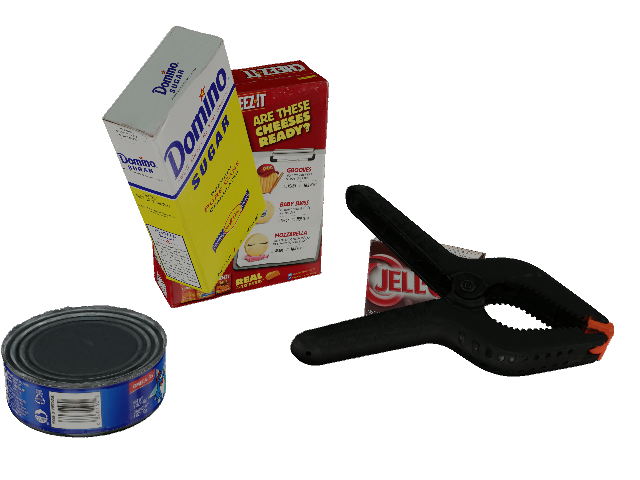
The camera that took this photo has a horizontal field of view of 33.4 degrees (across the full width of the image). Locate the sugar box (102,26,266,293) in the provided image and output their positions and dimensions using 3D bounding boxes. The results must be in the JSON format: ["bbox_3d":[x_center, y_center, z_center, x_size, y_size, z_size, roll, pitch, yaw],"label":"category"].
[{"bbox_3d":[-0.088,-0.051,0.743,0.048,0.093,0.176,19,-31,19],"label":"sugar box"}]

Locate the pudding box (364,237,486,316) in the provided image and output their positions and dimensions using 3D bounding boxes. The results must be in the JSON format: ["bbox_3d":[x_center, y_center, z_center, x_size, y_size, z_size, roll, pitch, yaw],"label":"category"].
[{"bbox_3d":[0.102,0.047,1.056,0.114,0.090,0.039,10,20,18],"label":"pudding box"}]

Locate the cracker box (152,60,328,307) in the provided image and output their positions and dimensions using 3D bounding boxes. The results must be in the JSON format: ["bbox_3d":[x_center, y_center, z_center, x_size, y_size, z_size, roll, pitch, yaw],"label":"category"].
[{"bbox_3d":[-0.081,-0.055,1.029,0.164,0.214,0.072,-12,33,-23],"label":"cracker box"}]

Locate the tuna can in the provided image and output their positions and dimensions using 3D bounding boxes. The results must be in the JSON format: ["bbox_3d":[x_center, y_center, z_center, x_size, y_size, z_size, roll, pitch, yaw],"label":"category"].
[{"bbox_3d":[-0.125,0.069,0.569,0.086,0.034,0.086,2,24,-1],"label":"tuna can"}]

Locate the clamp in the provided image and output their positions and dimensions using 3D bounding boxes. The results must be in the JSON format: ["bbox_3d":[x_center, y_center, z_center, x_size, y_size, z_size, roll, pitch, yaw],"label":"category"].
[{"bbox_3d":[0.089,0.048,0.721,0.210,0.036,0.164,20,48,10],"label":"clamp"}]
